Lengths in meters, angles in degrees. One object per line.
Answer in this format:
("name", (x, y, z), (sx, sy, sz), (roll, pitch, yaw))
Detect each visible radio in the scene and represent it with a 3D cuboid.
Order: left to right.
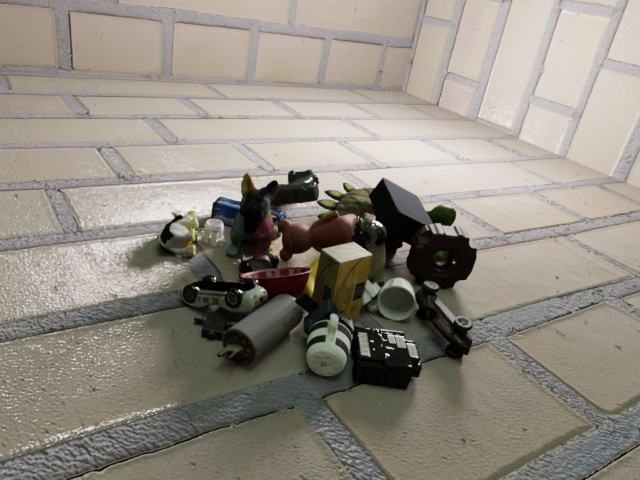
("radio", (0.219, -0.074, 1.443), (0.131, 0.073, 0.230), (26, 25, -18))

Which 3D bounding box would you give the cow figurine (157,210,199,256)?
("cow figurine", (-0.355, -0.022, 1.350), (0.098, 0.068, 0.167), (-1, 27, -9))

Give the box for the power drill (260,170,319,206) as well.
("power drill", (-0.102, -0.164, 1.688), (0.232, 0.085, 0.207), (-1, 15, 19))

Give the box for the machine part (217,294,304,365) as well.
("machine part", (-0.107, 0.170, 1.044), (0.079, 0.079, 0.243), (23, 28, 24))

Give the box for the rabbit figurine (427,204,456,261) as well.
("rabbit figurine", (0.330, -0.027, 1.494), (0.121, 0.170, 0.159), (-1, 29, -23))

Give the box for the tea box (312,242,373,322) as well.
("tea box", (0.042, 0.098, 1.140), (0.098, 0.169, 0.068), (-13, 34, -37))

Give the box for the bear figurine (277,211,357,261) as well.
("bear figurine", (-0.004, -0.005, 1.386), (0.196, 0.120, 0.132), (-8, -4, 14))

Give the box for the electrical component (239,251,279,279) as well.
("electrical component", (-0.147, 0.062, 1.280), (0.102, 0.045, 0.078), (1, 27, -19))

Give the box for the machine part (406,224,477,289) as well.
("machine part", (0.306, 0.044, 1.352), (0.179, 0.179, 0.056), (7, 30, -8))

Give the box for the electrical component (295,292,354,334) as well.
("electrical component", (0.003, 0.155, 1.062), (0.119, 0.075, 0.048), (46, 17, -21))

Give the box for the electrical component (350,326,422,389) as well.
("electrical component", (0.128, 0.228, 1.041), (0.134, 0.058, 0.115), (9, 28, -4))

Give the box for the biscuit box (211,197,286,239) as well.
("biscuit box", (-0.199, -0.064, 1.493), (0.203, 0.059, 0.063), (14, 27, 7))

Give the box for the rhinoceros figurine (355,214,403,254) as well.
("rhinoceros figurine", (0.140, -0.019, 1.483), (0.190, 0.112, 0.073), (17, 52, -17))

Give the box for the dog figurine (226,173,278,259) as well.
("dog figurine", (-0.156, -0.065, 1.337), (0.109, 0.219, 0.191), (16, 27, 4))

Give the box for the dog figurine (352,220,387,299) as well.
("dog figurine", (0.118, 0.022, 1.297), (0.121, 0.190, 0.172), (7, 25, -9))

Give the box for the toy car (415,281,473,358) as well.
("toy car", (0.263, 0.172, 1.168), (0.053, 0.089, 0.202), (0, 30, -20))

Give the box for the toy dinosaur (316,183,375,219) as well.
("toy dinosaur", (0.097, -0.089, 1.619), (0.199, 0.104, 0.471), (16, 27, 28))

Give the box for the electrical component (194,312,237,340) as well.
("electrical component", (-0.208, 0.172, 1.064), (0.094, 0.021, 0.063), (12, 27, 1))

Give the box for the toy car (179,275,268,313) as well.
("toy car", (-0.202, 0.112, 1.112), (0.202, 0.056, 0.073), (1, 16, 30))
